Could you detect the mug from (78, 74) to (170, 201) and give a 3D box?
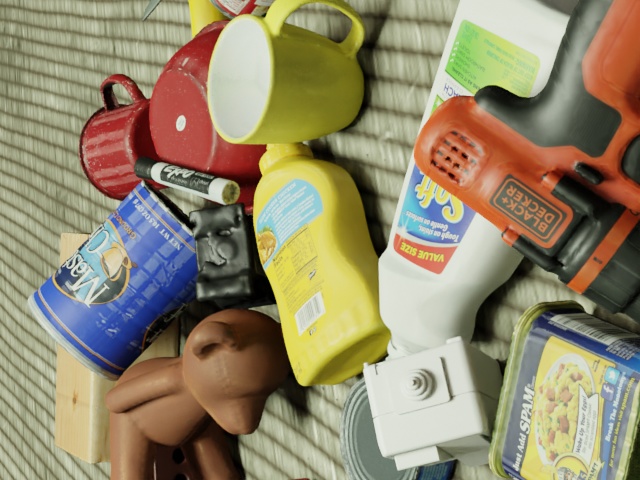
[{"bbox_3d":[-0.164,-0.096,0.970,0.082,0.093,0.117,-6,108,51],"label":"mug"}]

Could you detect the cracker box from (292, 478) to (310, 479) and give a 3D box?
[{"bbox_3d":[-0.067,0.296,0.838,0.214,0.072,0.164,-41,55,49],"label":"cracker box"}]

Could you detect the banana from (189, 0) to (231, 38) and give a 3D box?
[{"bbox_3d":[-0.102,-0.217,0.940,0.070,0.037,0.198,112,148,-64],"label":"banana"}]

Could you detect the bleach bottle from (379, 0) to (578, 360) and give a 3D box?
[{"bbox_3d":[0.093,-0.023,0.620,0.103,0.067,0.251,44,127,43],"label":"bleach bottle"}]

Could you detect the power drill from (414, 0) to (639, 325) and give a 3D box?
[{"bbox_3d":[0.158,-0.057,0.487,0.184,0.057,0.188,36,114,9],"label":"power drill"}]

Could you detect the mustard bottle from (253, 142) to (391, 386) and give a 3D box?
[{"bbox_3d":[-0.005,0.001,0.764,0.096,0.058,0.192,-46,52,41],"label":"mustard bottle"}]

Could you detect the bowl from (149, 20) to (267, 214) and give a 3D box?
[{"bbox_3d":[-0.091,-0.096,0.868,0.162,0.055,0.162,17,113,45],"label":"bowl"}]

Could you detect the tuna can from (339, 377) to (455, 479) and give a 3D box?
[{"bbox_3d":[0.050,0.131,0.701,0.086,0.033,0.086,-3,87,56],"label":"tuna can"}]

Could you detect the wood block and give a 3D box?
[{"bbox_3d":[-0.192,0.097,1.013,0.091,0.090,0.206,4,92,55],"label":"wood block"}]

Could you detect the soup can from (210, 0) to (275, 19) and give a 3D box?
[{"bbox_3d":[-0.038,-0.220,0.813,0.102,0.068,0.068,-36,60,49],"label":"soup can"}]

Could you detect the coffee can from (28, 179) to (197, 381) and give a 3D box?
[{"bbox_3d":[-0.160,0.034,0.900,0.140,0.102,0.103,-46,42,0],"label":"coffee can"}]

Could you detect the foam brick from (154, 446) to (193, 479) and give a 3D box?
[{"bbox_3d":[-0.135,0.217,0.958,0.051,0.052,0.078,-18,75,54],"label":"foam brick"}]

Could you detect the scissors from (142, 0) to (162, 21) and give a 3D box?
[{"bbox_3d":[-0.098,-0.270,0.871,0.202,0.016,0.096,-29,70,40],"label":"scissors"}]

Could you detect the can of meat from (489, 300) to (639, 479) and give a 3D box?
[{"bbox_3d":[0.141,0.092,0.548,0.084,0.057,0.102,25,110,51],"label":"can of meat"}]

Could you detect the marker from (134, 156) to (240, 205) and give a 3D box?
[{"bbox_3d":[-0.109,-0.048,0.842,0.121,0.020,0.020,18,104,44],"label":"marker"}]
